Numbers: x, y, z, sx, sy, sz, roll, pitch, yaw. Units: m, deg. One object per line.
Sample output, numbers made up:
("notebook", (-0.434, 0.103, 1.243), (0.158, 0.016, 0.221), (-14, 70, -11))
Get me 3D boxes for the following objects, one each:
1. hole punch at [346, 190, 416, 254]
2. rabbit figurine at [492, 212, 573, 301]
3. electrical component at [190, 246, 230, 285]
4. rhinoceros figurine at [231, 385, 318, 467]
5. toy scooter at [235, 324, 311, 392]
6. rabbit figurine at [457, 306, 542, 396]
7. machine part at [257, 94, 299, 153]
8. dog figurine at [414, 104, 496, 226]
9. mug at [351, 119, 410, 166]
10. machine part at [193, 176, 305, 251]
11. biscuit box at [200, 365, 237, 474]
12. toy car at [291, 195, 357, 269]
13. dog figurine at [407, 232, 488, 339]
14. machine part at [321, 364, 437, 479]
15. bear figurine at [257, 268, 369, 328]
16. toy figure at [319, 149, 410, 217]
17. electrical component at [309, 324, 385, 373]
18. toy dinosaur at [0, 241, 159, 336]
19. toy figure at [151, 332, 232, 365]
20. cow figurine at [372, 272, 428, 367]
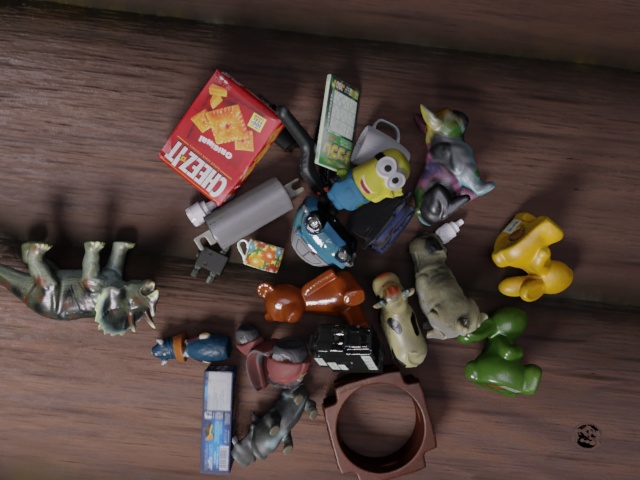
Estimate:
("hole punch", (0.131, -0.030, 1.063), (0.142, 0.116, 0.092), (-49, 119, -3))
("rabbit figurine", (0.436, 0.050, 1.073), (0.173, 0.122, 0.162), (41, 80, -19))
("electrical component", (-0.223, 0.041, 1.101), (0.063, 0.021, 0.094), (27, 88, 0))
("rhinoceros figurine", (-0.093, 0.360, 1.050), (0.190, 0.112, 0.073), (-46, 120, -15))
("toy scooter", (-0.094, 0.247, 1.052), (0.184, 0.075, 0.135), (10, 107, 37))
("rabbit figurine", (0.357, 0.211, 1.080), (0.159, 0.121, 0.170), (16, 69, 5))
("machine part", (-0.097, -0.233, 1.108), (0.139, 0.039, 0.084), (40, 79, 2))
("dog figurine", (0.236, -0.160, 1.081), (0.191, 0.108, 0.219), (-31, 84, 0))
("mug", (0.131, -0.184, 1.096), (0.107, 0.081, 0.109), (25, 77, -11))
("machine part", (-0.142, -0.056, 1.074), (0.243, 0.079, 0.079), (-30, 89, -6))
("biscuit box", (-0.201, 0.354, 1.068), (0.059, 0.063, 0.202), (2, 88, -2))
("toy car", (-0.002, -0.003, 1.077), (0.103, 0.109, 0.161), (-35, 101, 21))
("dog figurine", (0.233, 0.082, 1.041), (0.121, 0.172, 0.190), (-20, 96, -13))
("machine part", (0.115, 0.360, 1.065), (0.201, 0.087, 0.201), (-15, 88, 0))
("bear figurine", (-0.017, 0.126, 1.050), (0.196, 0.132, 0.120), (-12, 123, -9))
("toy figure", (0.087, -0.113, 1.037), (0.180, 0.089, 0.082), (-27, 131, 25))
("electrical component", (0.049, 0.207, 1.020), (0.134, 0.114, 0.058), (-2, 54, 18))
("toy dinosaur", (-0.489, 0.095, 1.051), (0.405, 0.131, 0.192), (-1, 87, 5))
("toy figure", (-0.257, 0.217, 1.076), (0.155, 0.058, 0.064), (-1, 83, 3))
("cow figurine", (0.153, 0.156, 1.053), (0.085, 0.127, 0.194), (-20, 91, -5))
